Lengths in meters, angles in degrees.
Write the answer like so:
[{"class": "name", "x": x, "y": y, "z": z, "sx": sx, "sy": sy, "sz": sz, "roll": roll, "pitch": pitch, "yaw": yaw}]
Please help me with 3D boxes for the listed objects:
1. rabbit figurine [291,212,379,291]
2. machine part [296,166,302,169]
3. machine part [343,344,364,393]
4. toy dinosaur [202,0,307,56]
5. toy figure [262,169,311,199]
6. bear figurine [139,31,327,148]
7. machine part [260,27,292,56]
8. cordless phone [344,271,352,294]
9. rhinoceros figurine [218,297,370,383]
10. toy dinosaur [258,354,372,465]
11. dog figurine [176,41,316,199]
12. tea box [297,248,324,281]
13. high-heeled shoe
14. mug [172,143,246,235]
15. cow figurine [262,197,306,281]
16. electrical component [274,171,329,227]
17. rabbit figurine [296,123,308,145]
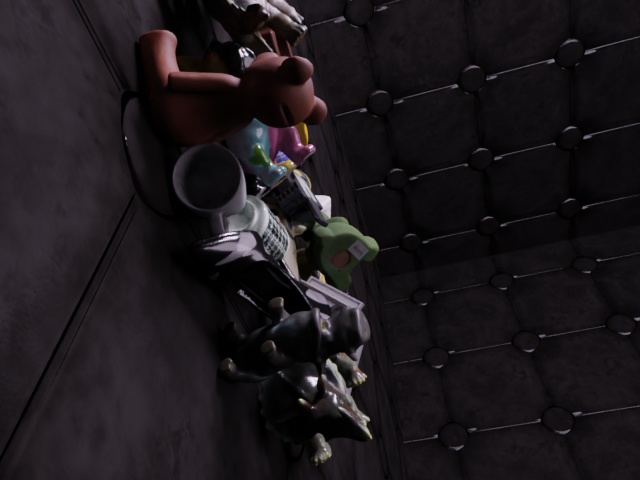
[{"class": "rabbit figurine", "x": -0.002, "y": -0.003, "z": 1.015, "sx": 0.159, "sy": 0.121, "sz": 0.170, "roll": 33, "pitch": 7, "yaw": -32}, {"class": "machine part", "x": -0.069, "y": -0.108, "z": 1.134, "sx": 0.084, "sy": 0.039, "sz": 0.139, "roll": 36, "pitch": 58, "yaw": -63}, {"class": "machine part", "x": 0.031, "y": 0.258, "z": 1.054, "sx": 0.243, "sy": 0.079, "sz": 0.079, "roll": -65, "pitch": 145, "yaw": -48}, {"class": "toy dinosaur", "x": -0.125, "y": -0.371, "z": 0.818, "sx": 0.198, "sy": 0.105, "sz": 0.472, "roll": 43, "pitch": 10, "yaw": -25}, {"class": "toy figure", "x": -0.070, "y": -0.100, "z": 1.004, "sx": 0.180, "sy": 0.089, "sz": 0.082, "roll": 28, "pitch": 56, "yaw": -81}, {"class": "bear figurine", "x": -0.098, "y": -0.180, "z": 0.619, "sx": 0.120, "sy": 0.196, "sz": 0.132, "roll": 52, "pitch": 26, "yaw": -63}, {"class": "machine part", "x": -0.111, "y": -0.382, "z": 1.148, "sx": 0.201, "sy": 0.087, "sz": 0.201, "roll": -87, "pitch": 160, "yaw": -60}, {"class": "cordless phone", "x": 0.024, "y": 0.138, "z": 1.341, "sx": 0.146, "sy": 0.089, "sz": 0.184, "roll": 64, "pitch": 28, "yaw": -58}, {"class": "rhinoceros figurine", "x": -0.033, "y": 0.128, "z": 0.645, "sx": 0.112, "sy": 0.190, "sz": 0.073, "roll": 45, "pitch": 32, "yaw": -38}, {"class": "toy dinosaur", "x": -0.013, "y": 0.206, "z": 0.874, "sx": 0.192, "sy": 0.131, "sz": 0.405, "roll": 61, "pitch": 5, "yaw": -22}, {"class": "dog figurine", "x": -0.119, "y": -0.170, "z": 0.766, "sx": 0.108, "sy": 0.191, "sz": 0.219, "roll": -40, "pitch": 96, "yaw": -36}, {"class": "tea box", "x": -0.029, "y": 0.089, "z": 1.062, "sx": 0.170, "sy": 0.068, "sz": 0.098, "roll": -79, "pitch": 155, "yaw": -66}, {"class": "high-heeled shoe", "x": -0.065, "y": 0.074, "z": 0.665, "sx": 0.248, "sy": 0.086, "sz": 0.145, "roll": 15, "pitch": 44, "yaw": -62}, {"class": "mug", "x": -0.123, "y": -0.052, "z": 0.659, "sx": 0.107, "sy": 0.081, "sz": 0.109, "roll": 70, "pitch": 4, "yaw": -83}, {"class": "cow figurine", "x": -0.070, "y": 0.015, "z": 0.868, "sx": 0.127, "sy": 0.086, "sz": 0.195, "roll": 53, "pitch": 24, "yaw": -59}, {"class": "electrical component", "x": -0.032, "y": -0.060, "z": 0.875, "sx": 0.074, "sy": 0.048, "sz": 0.119, "roll": 28, "pitch": 30, "yaw": -59}, {"class": "rabbit figurine", "x": -0.084, "y": -0.233, "z": 1.037, "sx": 0.173, "sy": 0.122, "sz": 0.162, "roll": 61, "pitch": 8, "yaw": 29}]
